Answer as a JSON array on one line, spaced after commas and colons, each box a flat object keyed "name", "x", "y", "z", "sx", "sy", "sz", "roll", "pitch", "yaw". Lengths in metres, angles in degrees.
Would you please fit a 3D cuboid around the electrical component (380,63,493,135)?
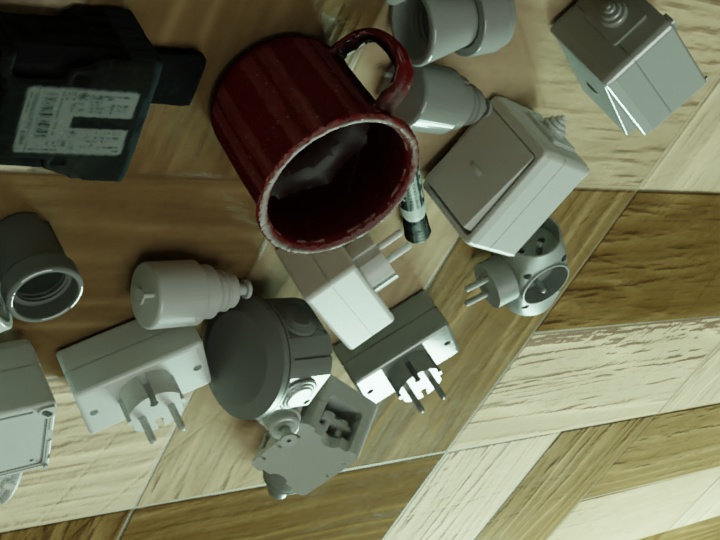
[{"name": "electrical component", "x": 0.048, "y": -0.100, "z": 0.633, "sx": 0.078, "sy": 0.040, "sz": 0.040, "roll": 1, "pitch": 133, "yaw": -41}]

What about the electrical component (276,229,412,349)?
[{"name": "electrical component", "x": 0.000, "y": 0.000, "z": 0.711, "sx": 0.076, "sy": 0.047, "sz": 0.083, "roll": -35, "pitch": 146, "yaw": 1}]

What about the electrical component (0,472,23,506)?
[{"name": "electrical component", "x": -0.242, "y": 0.119, "z": 0.660, "sx": 0.062, "sy": 0.048, "sz": 0.048, "roll": 19, "pitch": 121, "yaw": -41}]

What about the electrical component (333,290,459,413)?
[{"name": "electrical component", "x": 0.037, "y": 0.073, "z": 0.806, "sx": 0.083, "sy": 0.075, "sz": 0.047, "roll": -32, "pitch": 146, "yaw": -3}]

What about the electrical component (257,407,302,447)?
[{"name": "electrical component", "x": -0.059, "y": 0.091, "z": 0.752, "sx": 0.040, "sy": 0.078, "sz": 0.040, "roll": -11, "pitch": 132, "yaw": -13}]

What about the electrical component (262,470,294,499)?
[{"name": "electrical component", "x": -0.058, "y": 0.160, "z": 0.866, "sx": 0.043, "sy": 0.043, "sz": 0.062, "roll": -9, "pitch": 141, "yaw": -32}]

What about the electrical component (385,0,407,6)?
[{"name": "electrical component", "x": 0.021, "y": -0.176, "z": 0.501, "sx": 0.050, "sy": 0.055, "sz": 0.089, "roll": -27, "pitch": 146, "yaw": -11}]

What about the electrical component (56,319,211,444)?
[{"name": "electrical component", "x": -0.132, "y": 0.074, "z": 0.666, "sx": 0.083, "sy": 0.075, "sz": 0.047, "roll": -23, "pitch": 145, "yaw": -16}]

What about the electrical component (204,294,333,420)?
[{"name": "electrical component", "x": -0.061, "y": 0.055, "z": 0.701, "sx": 0.051, "sy": 0.080, "sz": 0.080, "roll": -2, "pitch": 135, "yaw": -46}]

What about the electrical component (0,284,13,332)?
[{"name": "electrical component", "x": -0.212, "y": 0.015, "z": 0.547, "sx": 0.047, "sy": 0.055, "sz": 0.055, "roll": -25, "pitch": 145, "yaw": -7}]

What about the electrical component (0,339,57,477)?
[{"name": "electrical component", "x": -0.229, "y": 0.082, "z": 0.609, "sx": 0.096, "sy": 0.061, "sz": 0.061, "roll": -10, "pitch": 140, "yaw": -31}]

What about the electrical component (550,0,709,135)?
[{"name": "electrical component", "x": 0.162, "y": -0.134, "z": 0.667, "sx": 0.061, "sy": 0.061, "sz": 0.096, "roll": -43, "pitch": 145, "yaw": 13}]

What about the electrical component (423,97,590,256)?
[{"name": "electrical component", "x": 0.096, "y": -0.065, "z": 0.696, "sx": 0.061, "sy": 0.061, "sz": 0.096, "roll": 12, "pitch": 125, "yaw": -47}]

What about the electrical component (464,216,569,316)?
[{"name": "electrical component", "x": 0.113, "y": 0.004, "z": 0.813, "sx": 0.079, "sy": 0.044, "sz": 0.077, "roll": -26, "pitch": 146, "yaw": -13}]

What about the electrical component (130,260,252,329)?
[{"name": "electrical component", "x": -0.101, "y": 0.014, "z": 0.649, "sx": 0.078, "sy": 0.040, "sz": 0.040, "roll": -3, "pitch": 136, "yaw": -37}]

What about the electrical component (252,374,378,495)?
[{"name": "electrical component", "x": -0.033, "y": 0.120, "z": 0.799, "sx": 0.050, "sy": 0.055, "sz": 0.089, "roll": 34, "pitch": 138, "yaw": -12}]

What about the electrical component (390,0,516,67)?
[{"name": "electrical component", "x": 0.051, "y": -0.137, "z": 0.585, "sx": 0.055, "sy": 0.045, "sz": 0.045, "roll": -15, "pitch": 142, "yaw": -26}]

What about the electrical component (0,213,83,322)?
[{"name": "electrical component", "x": -0.172, "y": -0.002, "z": 0.565, "sx": 0.040, "sy": 0.046, "sz": 0.040, "roll": -22, "pitch": 145, "yaw": -17}]
